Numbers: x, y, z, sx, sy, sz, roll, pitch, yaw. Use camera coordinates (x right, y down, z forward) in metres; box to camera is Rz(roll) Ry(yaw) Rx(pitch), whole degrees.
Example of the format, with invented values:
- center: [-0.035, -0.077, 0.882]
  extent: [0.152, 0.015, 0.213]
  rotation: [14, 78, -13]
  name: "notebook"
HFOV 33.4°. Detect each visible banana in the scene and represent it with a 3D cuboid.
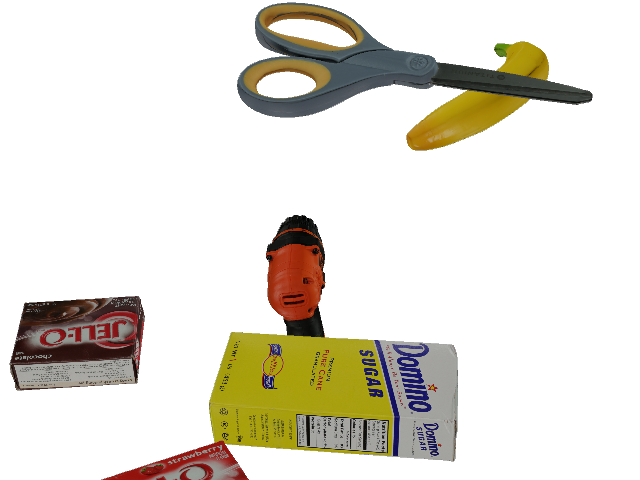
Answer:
- center: [0.142, -0.122, 0.878]
  extent: [0.070, 0.037, 0.197]
  rotation: [-13, 20, 40]
  name: "banana"

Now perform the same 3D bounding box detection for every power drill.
- center: [-0.013, 0.081, 1.006]
  extent: [0.057, 0.187, 0.184]
  rotation: [-9, 19, 5]
  name: "power drill"

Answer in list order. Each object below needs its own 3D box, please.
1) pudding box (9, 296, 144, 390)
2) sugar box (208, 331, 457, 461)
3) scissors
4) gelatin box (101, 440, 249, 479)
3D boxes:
- center: [-0.223, 0.094, 0.988]
  extent: [0.113, 0.039, 0.090]
  rotation: [-5, 33, -2]
  name: "pudding box"
- center: [0.013, 0.113, 0.789]
  extent: [0.176, 0.048, 0.093]
  rotation: [0, 31, 7]
  name: "sugar box"
- center: [0.039, -0.086, 0.599]
  extent: [0.202, 0.096, 0.016]
  rotation: [25, -32, 23]
  name: "scissors"
- center: [-0.079, 0.148, 0.572]
  extent: [0.089, 0.030, 0.073]
  rotation: [-14, 27, -21]
  name: "gelatin box"
